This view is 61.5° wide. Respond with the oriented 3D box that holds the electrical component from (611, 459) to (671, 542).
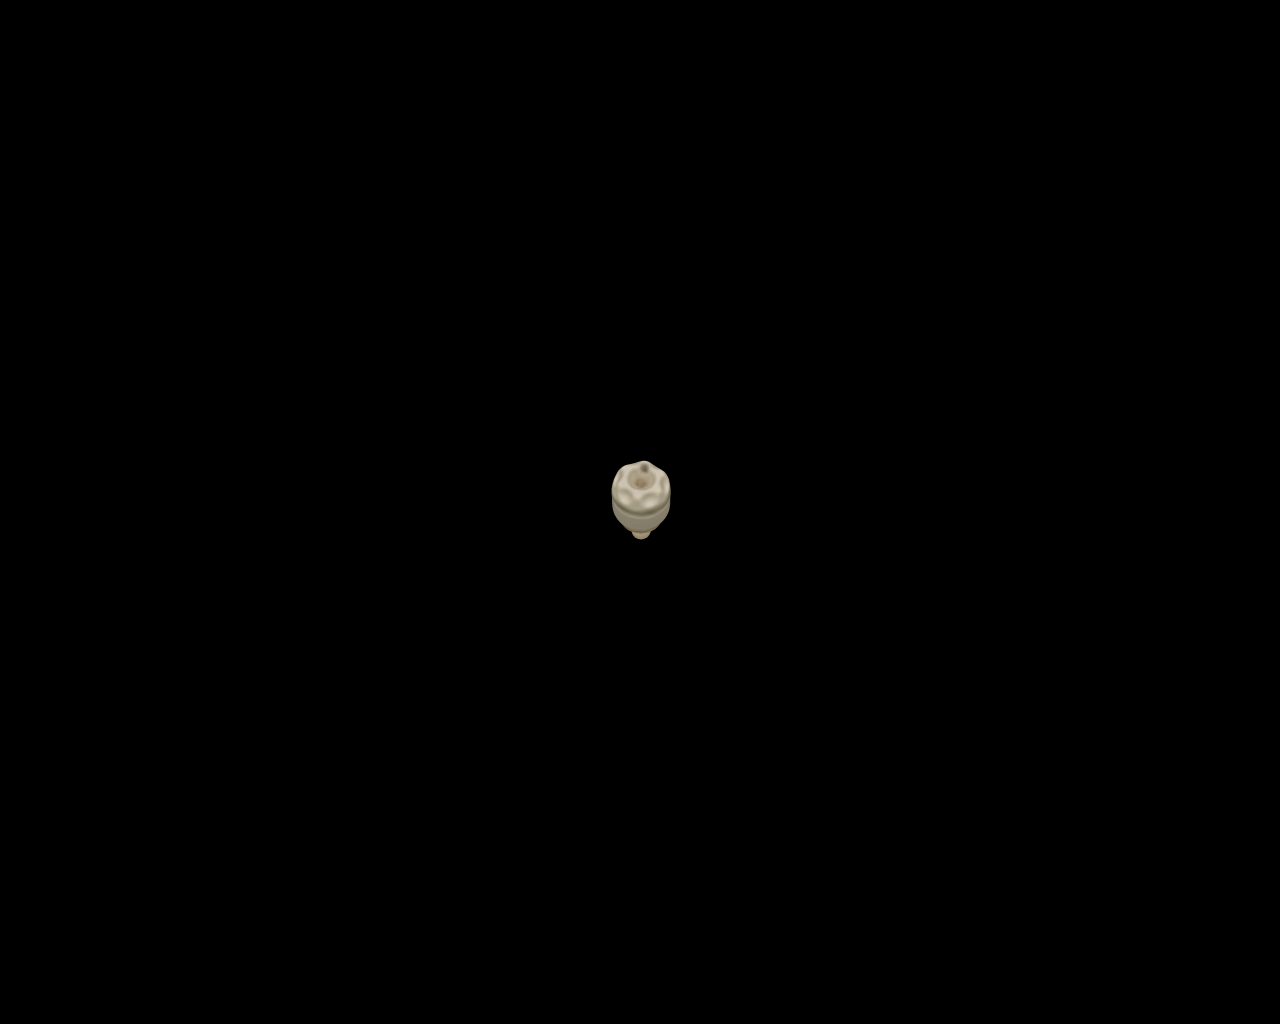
[{"bbox_3d":[0.001,-0.003,0.650,0.035,0.035,0.061,0,-34,0],"label":"electrical component"}]
